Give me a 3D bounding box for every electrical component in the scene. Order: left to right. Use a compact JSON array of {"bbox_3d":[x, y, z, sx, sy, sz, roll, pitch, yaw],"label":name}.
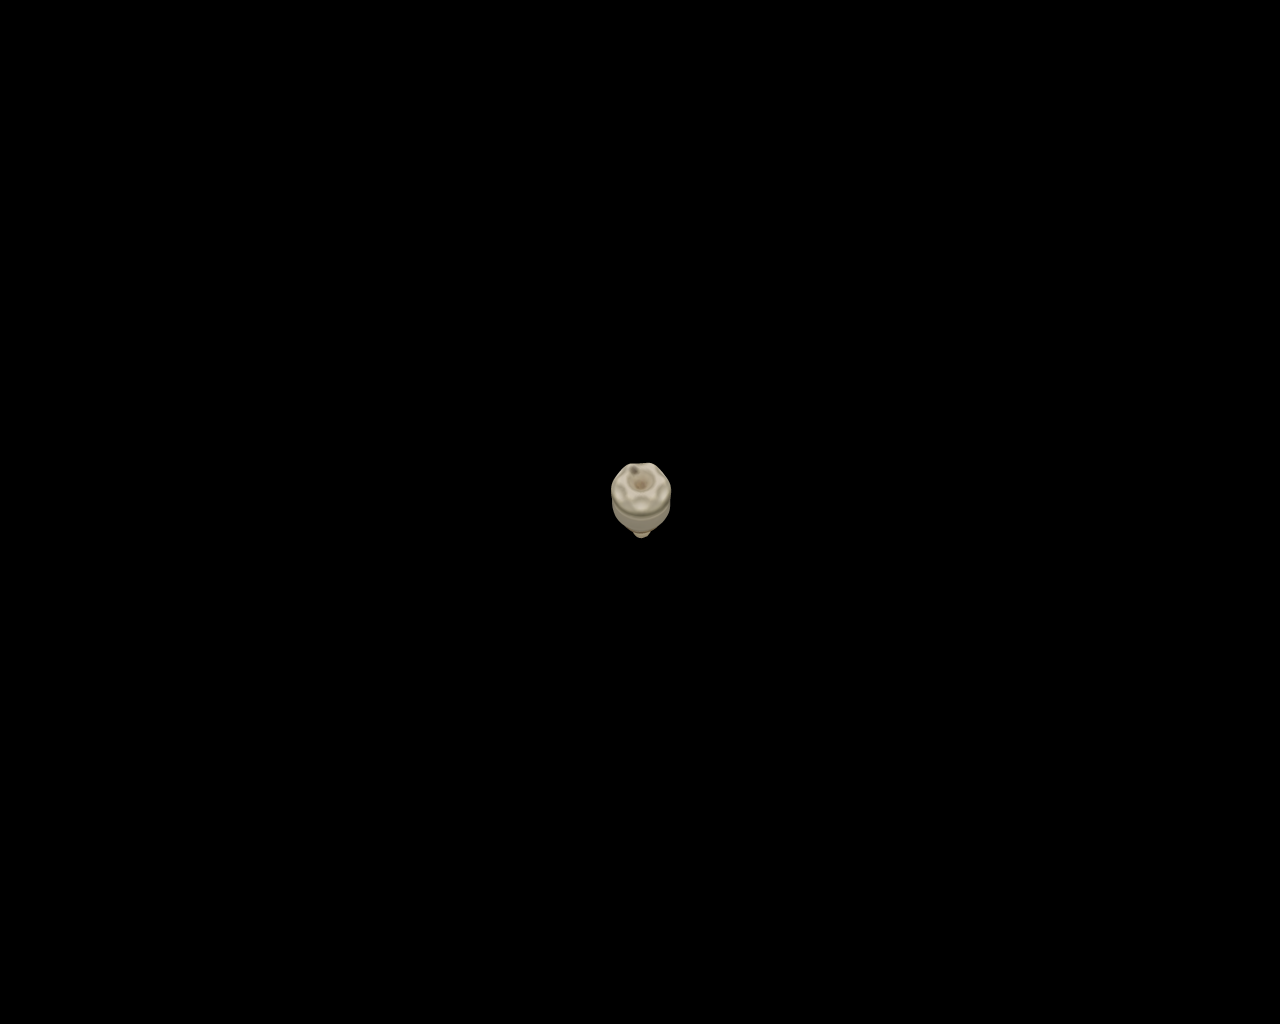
[{"bbox_3d":[0.001,-0.003,0.650,0.035,0.035,0.061,0,-32,0],"label":"electrical component"}]
